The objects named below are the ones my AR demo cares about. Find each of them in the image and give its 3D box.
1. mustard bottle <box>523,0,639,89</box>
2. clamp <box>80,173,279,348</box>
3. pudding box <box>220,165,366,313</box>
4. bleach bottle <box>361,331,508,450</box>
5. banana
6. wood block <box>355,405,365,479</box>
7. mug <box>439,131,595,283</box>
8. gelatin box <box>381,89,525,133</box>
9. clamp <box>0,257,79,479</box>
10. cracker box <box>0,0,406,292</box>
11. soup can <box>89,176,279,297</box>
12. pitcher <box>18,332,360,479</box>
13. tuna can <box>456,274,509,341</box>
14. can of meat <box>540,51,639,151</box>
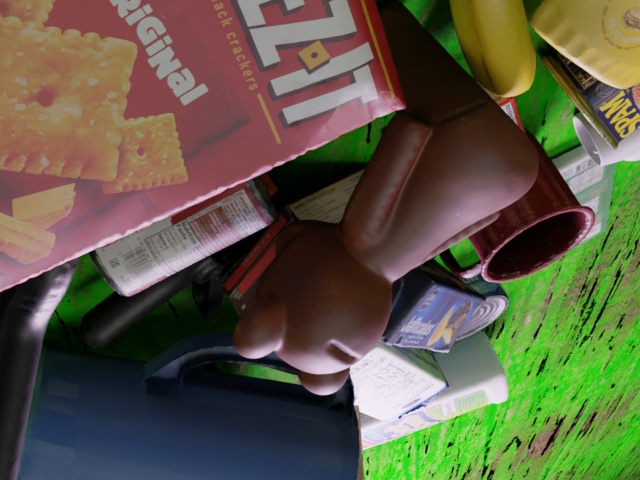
[{"bbox_3d":[0.209,-0.177,0.598,0.096,0.058,0.192,26,123,-30],"label":"mustard bottle"},{"bbox_3d":[-0.076,0.011,0.720,0.172,0.039,0.120,-42,166,28],"label":"clamp"},{"bbox_3d":[-0.005,0.001,0.722,0.090,0.039,0.113,-48,171,37],"label":"pudding box"},{"bbox_3d":[0.072,0.181,1.131,0.251,0.068,0.102,-24,154,0],"label":"bleach bottle"},{"bbox_3d":[0.100,-0.121,0.598,0.037,0.069,0.197,0,160,18],"label":"banana"},{"bbox_3d":[-0.073,0.196,0.916,0.206,0.090,0.091,0,159,-11],"label":"wood block"},{"bbox_3d":[0.135,-0.020,0.799,0.117,0.081,0.093,-42,150,27],"label":"mug"},{"bbox_3d":[0.094,-0.070,0.732,0.089,0.030,0.073,-29,152,7],"label":"gelatin box"},{"bbox_3d":[-0.163,0.016,0.587,0.036,0.165,0.210,10,115,-27],"label":"clamp"},{"bbox_3d":[-0.087,-0.086,0.441,0.213,0.072,0.164,-24,132,-1],"label":"cracker box"},{"bbox_3d":[-0.084,-0.018,0.624,0.102,0.068,0.068,-27,154,3],"label":"soup can"},{"bbox_3d":[-0.098,0.144,0.775,0.242,0.149,0.145,15,161,-19],"label":"pitcher"},{"bbox_3d":[0.132,0.062,0.998,0.086,0.034,0.086,-20,153,-11],"label":"tuna can"},{"bbox_3d":[0.209,-0.116,0.721,0.084,0.057,0.102,-38,152,16],"label":"can of meat"}]
